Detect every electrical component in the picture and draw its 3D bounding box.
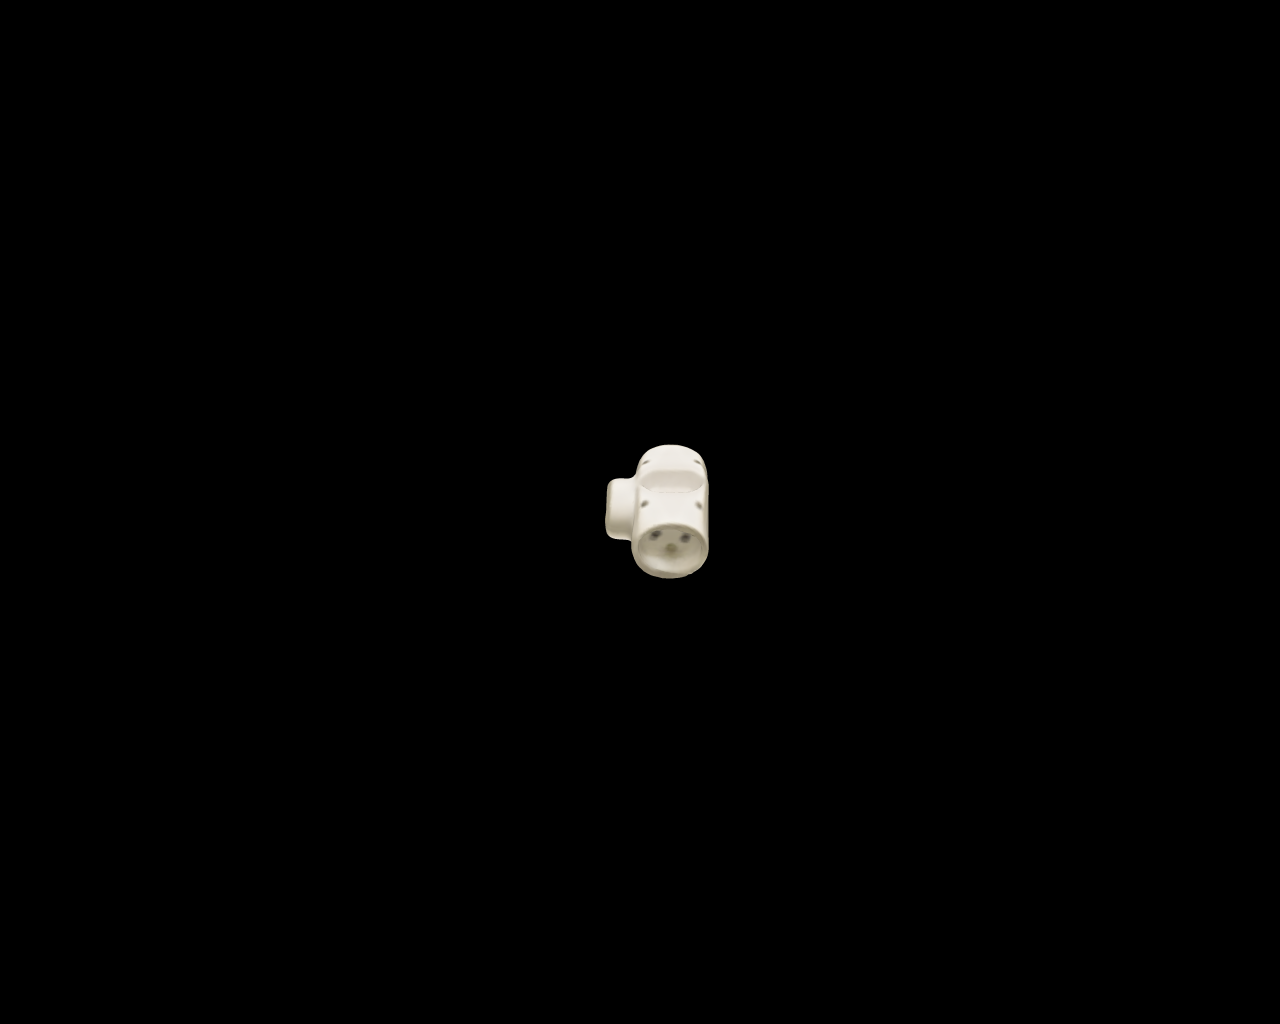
[{"bbox_3d":[0.001,-0.003,0.650,0.079,0.043,0.077,2,40,2],"label":"electrical component"}]
